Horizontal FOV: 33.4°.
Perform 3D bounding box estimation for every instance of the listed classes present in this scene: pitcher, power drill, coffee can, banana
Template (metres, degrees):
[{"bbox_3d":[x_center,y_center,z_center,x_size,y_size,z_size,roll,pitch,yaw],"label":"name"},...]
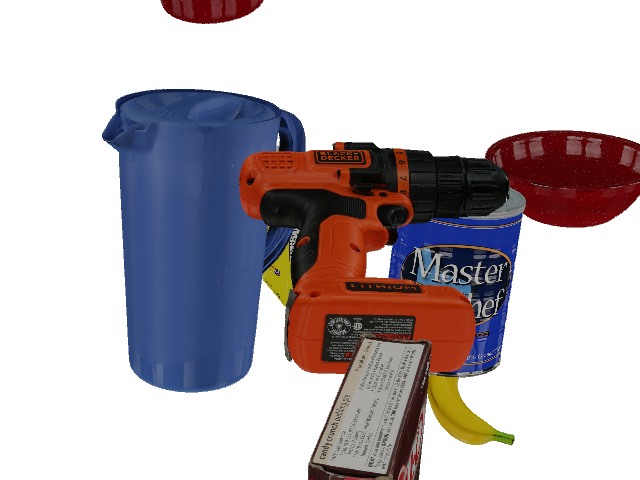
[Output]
[{"bbox_3d":[-0.097,-0.003,0.902,0.149,0.243,0.145,5,20,4],"label":"pitcher"},{"bbox_3d":[0.043,0.003,0.667,0.184,0.057,0.187,-1,34,-4],"label":"power drill"},{"bbox_3d":[0.107,0.027,0.874,0.103,0.140,0.103,5,19,-2],"label":"coffee can"},{"bbox_3d":[0.163,0.193,1.277,0.069,0.037,0.198,10,21,-18],"label":"banana"}]

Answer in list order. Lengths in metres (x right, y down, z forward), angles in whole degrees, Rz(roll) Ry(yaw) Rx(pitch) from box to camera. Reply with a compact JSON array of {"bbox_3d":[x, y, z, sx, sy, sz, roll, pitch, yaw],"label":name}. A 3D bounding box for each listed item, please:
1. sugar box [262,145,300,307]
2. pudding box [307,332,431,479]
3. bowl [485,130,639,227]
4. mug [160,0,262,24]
[{"bbox_3d":[-0.040,-0.017,1.274,0.048,0.176,0.093,-12,26,-20],"label":"sugar box"},{"bbox_3d":[0.022,0.106,0.473,0.039,0.090,0.113,8,25,9],"label":"pudding box"},{"bbox_3d":[0.237,-0.055,1.017,0.162,0.055,0.162,-1,25,0],"label":"bowl"},{"bbox_3d":[-0.096,-0.215,0.798,0.117,0.081,0.093,0,38,5],"label":"mug"}]
